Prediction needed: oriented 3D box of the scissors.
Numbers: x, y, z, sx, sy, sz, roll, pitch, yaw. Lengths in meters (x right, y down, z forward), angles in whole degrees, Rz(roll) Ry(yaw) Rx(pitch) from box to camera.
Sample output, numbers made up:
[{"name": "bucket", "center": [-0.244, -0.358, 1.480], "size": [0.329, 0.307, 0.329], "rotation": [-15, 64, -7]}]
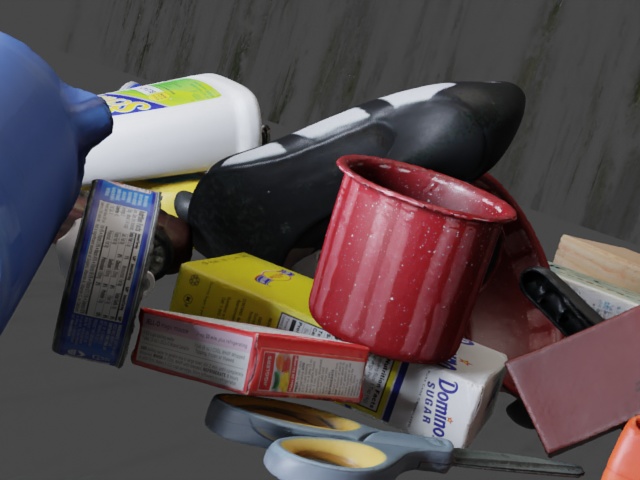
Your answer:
[{"name": "scissors", "center": [0.049, 0.101, 0.474], "size": [0.201, 0.016, 0.096], "rotation": [14, 6, -14]}]

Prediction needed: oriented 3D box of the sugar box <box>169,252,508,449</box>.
[{"name": "sugar box", "center": [0.012, 0.057, 0.593], "size": [0.176, 0.048, 0.093], "rotation": [18, 10, 16]}]

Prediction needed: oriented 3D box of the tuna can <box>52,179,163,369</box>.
[{"name": "tuna can", "center": [-0.100, 0.015, 0.501], "size": [0.033, 0.086, 0.086], "rotation": [13, 9, -11]}]

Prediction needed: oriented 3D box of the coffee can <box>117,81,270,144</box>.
[{"name": "coffee can", "center": [-0.130, -0.082, 1.021], "size": [0.140, 0.103, 0.102], "rotation": [19, 8, 7]}]

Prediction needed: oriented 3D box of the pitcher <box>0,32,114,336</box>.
[{"name": "pitcher", "center": [-0.182, -0.015, 0.452], "size": [0.145, 0.149, 0.243], "rotation": [31, 8, -15]}]

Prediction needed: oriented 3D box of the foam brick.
[{"name": "foam brick", "center": [0.144, 0.076, 0.560], "size": [0.078, 0.053, 0.051], "rotation": [-23, -17, 6]}]

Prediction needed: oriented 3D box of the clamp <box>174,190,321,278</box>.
[{"name": "clamp", "center": [-0.005, 0.001, 0.758], "size": [0.164, 0.036, 0.210], "rotation": [-22, 51, -6]}]

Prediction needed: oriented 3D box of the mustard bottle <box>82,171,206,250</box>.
[{"name": "mustard bottle", "center": [-0.120, -0.035, 0.878], "size": [0.096, 0.058, 0.192], "rotation": [1, 17, -43]}]

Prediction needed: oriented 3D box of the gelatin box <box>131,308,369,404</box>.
[{"name": "gelatin box", "center": [-0.034, 0.055, 0.502], "size": [0.089, 0.030, 0.073], "rotation": [6, -5, 45]}]

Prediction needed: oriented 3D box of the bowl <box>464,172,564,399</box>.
[{"name": "bowl", "center": [0.098, 0.034, 0.703], "size": [0.055, 0.162, 0.161], "rotation": [-22, -16, 33]}]

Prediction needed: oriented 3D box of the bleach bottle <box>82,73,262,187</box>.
[{"name": "bleach bottle", "center": [-0.176, -0.073, 0.806], "size": [0.250, 0.068, 0.103], "rotation": [-14, 28, -30]}]

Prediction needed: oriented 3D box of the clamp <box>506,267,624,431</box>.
[{"name": "clamp", "center": [0.192, 0.082, 0.671], "size": [0.171, 0.120, 0.039], "rotation": [19, -37, -15]}]

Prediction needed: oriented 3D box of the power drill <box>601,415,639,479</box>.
[{"name": "power drill", "center": [0.218, 0.137, 0.458], "size": [0.188, 0.057, 0.184], "rotation": [26, 8, 32]}]

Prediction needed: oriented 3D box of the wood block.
[{"name": "wood block", "center": [0.297, 0.072, 0.931], "size": [0.090, 0.090, 0.206], "rotation": [12, 11, -33]}]

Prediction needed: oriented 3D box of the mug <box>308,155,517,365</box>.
[{"name": "mug", "center": [0.051, 0.010, 0.547], "size": [0.117, 0.081, 0.093], "rotation": [1, 21, -45]}]
